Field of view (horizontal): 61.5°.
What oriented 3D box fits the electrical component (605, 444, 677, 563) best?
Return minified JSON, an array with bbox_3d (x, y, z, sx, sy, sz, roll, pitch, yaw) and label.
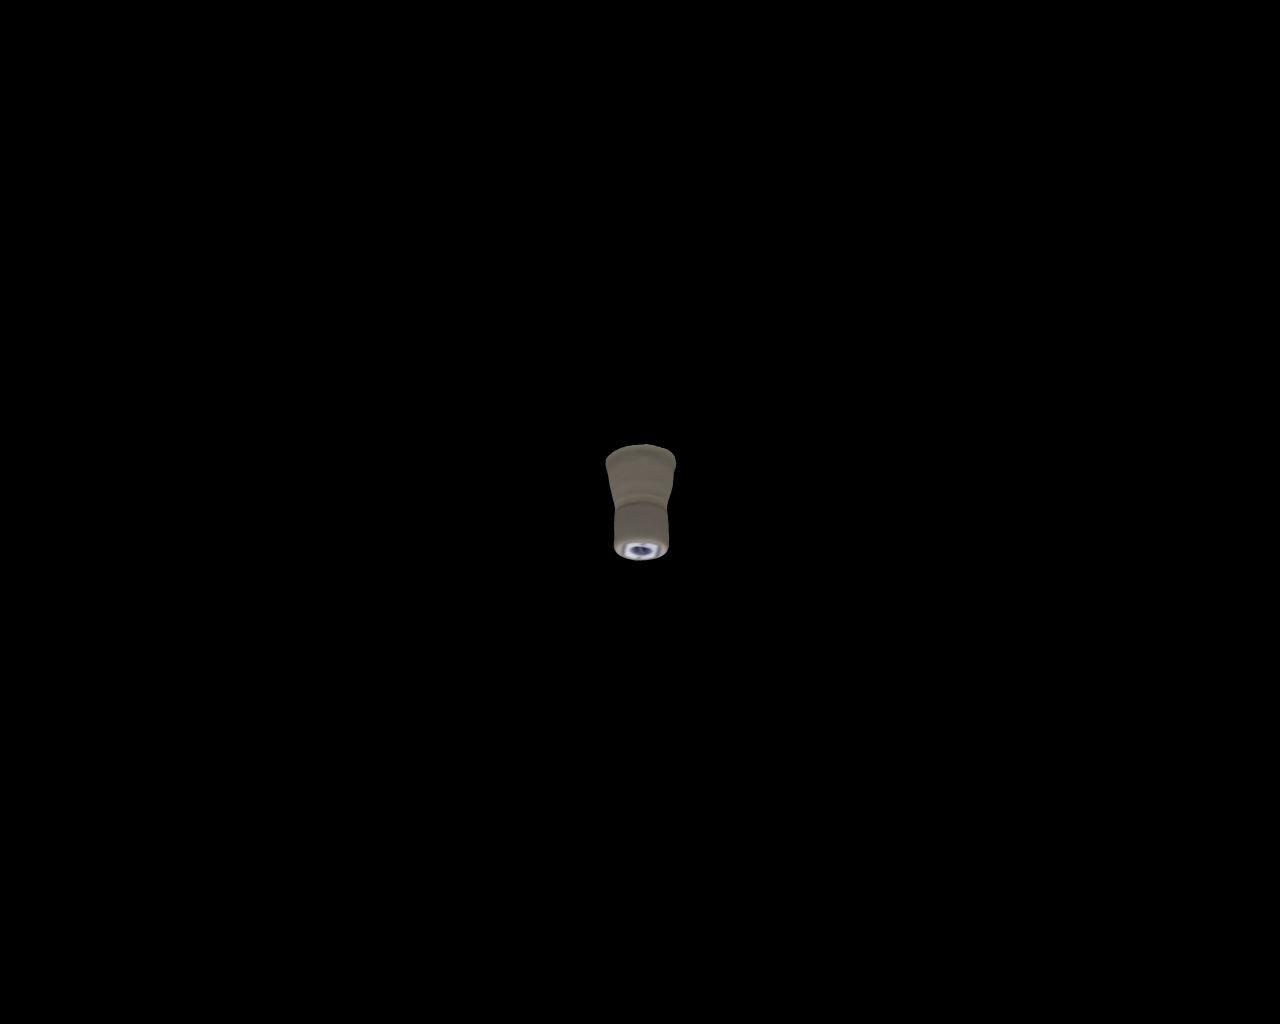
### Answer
[{"bbox_3d":[0.001,-0.003,0.650,0.044,0.065,0.044,0,-27,0],"label":"electrical component"}]
